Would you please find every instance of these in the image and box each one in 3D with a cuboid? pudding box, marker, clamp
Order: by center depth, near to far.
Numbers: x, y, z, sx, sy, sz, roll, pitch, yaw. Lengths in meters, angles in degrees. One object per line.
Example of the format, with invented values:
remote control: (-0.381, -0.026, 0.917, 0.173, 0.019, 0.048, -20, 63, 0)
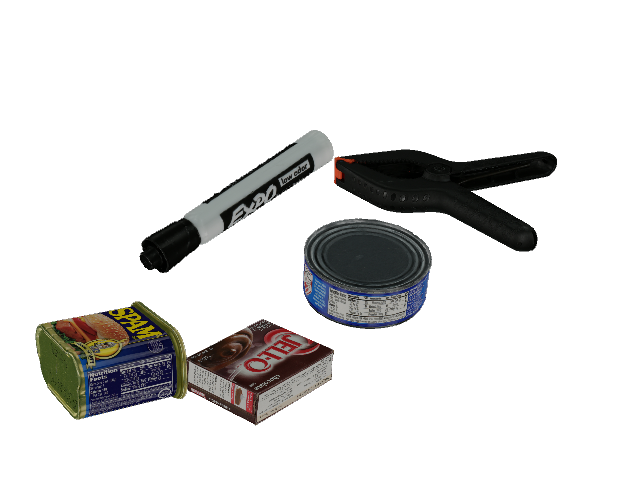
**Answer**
marker: (-0.040, -0.020, 0.525, 0.120, 0.020, 0.020, -36, 22, -33)
pudding box: (-0.056, 0.120, 0.994, 0.090, 0.039, 0.113, 19, 30, 34)
clamp: (0.118, -0.055, 1.000, 0.210, 0.036, 0.164, 13, 32, 20)

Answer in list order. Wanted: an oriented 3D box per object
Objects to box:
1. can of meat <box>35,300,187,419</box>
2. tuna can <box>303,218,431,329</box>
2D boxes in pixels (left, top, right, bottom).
can of meat: (-0.161, 0.090, 0.812, 0.083, 0.057, 0.102, -10, 20, -30)
tuna can: (0.031, 0.022, 0.720, 0.086, 0.034, 0.086, 3, 33, -2)
